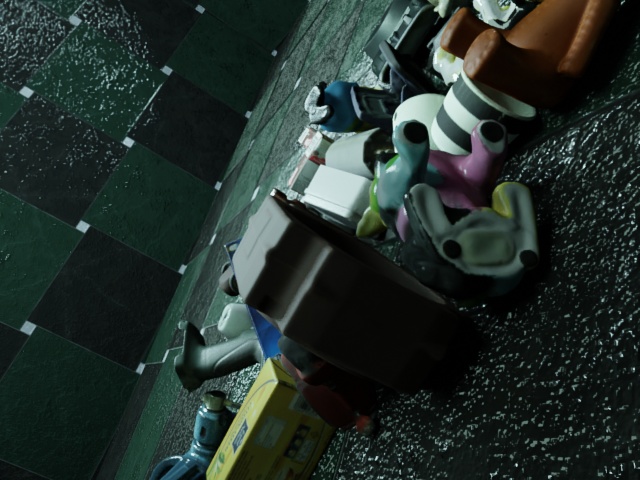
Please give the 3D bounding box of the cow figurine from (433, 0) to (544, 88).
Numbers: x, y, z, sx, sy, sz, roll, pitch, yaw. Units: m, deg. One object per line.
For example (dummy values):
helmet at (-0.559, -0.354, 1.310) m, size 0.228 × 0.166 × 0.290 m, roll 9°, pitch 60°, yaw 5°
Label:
cow figurine at (0.204, -0.227, 0.587) m, size 0.167 × 0.068 × 0.098 m, roll -53°, pitch 36°, yaw 40°

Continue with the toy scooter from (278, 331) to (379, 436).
toy scooter at (0.011, 0.139, 0.581) m, size 0.075 × 0.135 × 0.184 m, roll -38°, pitch 2°, yaw 2°

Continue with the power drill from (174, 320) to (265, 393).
power drill at (-0.107, 0.143, 0.813) m, size 0.085 × 0.207 × 0.232 m, roll 74°, pitch -170°, yaw -47°

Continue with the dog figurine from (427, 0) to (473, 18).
dog figurine at (0.202, -0.415, 0.847) m, size 0.172 × 0.121 × 0.190 m, roll -59°, pitch 4°, yaw 4°

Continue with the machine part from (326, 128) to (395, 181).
machine part at (0.070, -0.126, 0.819) m, size 0.079 × 0.079 × 0.243 m, roll -65°, pitch 18°, yaw -4°

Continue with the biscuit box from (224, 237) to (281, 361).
biscuit box at (-0.063, 0.088, 0.719) m, size 0.062 × 0.059 × 0.203 m, roll 66°, pitch 179°, yaw -66°

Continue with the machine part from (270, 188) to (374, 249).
machine part at (-0.001, -0.002, 0.706) m, size 0.056 × 0.179 × 0.179 m, roll -59°, pitch 18°, yaw 4°

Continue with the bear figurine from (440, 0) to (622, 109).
bear figurine at (0.215, -0.215, 0.458) m, size 0.120 × 0.132 × 0.195 m, roll -96°, pitch 30°, yaw -52°

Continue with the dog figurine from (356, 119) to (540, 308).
dog figurine at (0.103, -0.018, 0.527) m, size 0.219 × 0.108 × 0.191 m, roll 117°, pitch 143°, yaw -72°

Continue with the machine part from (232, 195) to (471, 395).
machine part at (0.021, 0.047, 0.509) m, size 0.087 × 0.201 × 0.201 m, roll -61°, pitch 18°, yaw 6°

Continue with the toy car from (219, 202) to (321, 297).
toy car at (-0.074, 0.012, 0.837) m, size 0.202 × 0.053 × 0.089 m, roll -43°, pitch 15°, yaw -12°

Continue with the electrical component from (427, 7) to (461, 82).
electrical component at (0.183, -0.247, 0.717) m, size 0.075 × 0.048 × 0.119 m, roll -46°, pitch 24°, yaw 46°

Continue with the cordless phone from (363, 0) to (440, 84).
cordless phone at (0.152, -0.300, 0.857) m, size 0.146 × 0.088 × 0.184 m, roll -55°, pitch 31°, yaw 28°

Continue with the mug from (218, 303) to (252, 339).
mug at (-0.120, 0.148, 0.925) m, size 0.081 × 0.107 × 0.110 m, roll -65°, pitch 20°, yaw -9°

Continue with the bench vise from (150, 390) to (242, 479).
bench vise at (-0.189, 0.338, 0.767) m, size 0.223 × 0.129 × 0.240 m, roll -68°, pitch -17°, yaw 13°

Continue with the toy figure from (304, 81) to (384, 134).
toy figure at (0.049, -0.206, 0.845) m, size 0.089 × 0.180 × 0.082 m, roll 5°, pitch 103°, yaw 46°

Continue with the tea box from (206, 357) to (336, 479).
tea box at (-0.054, 0.238, 0.633) m, size 0.169 × 0.098 × 0.068 m, roll -60°, pitch 19°, yaw 6°

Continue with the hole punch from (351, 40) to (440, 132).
hole punch at (0.108, -0.194, 0.737) m, size 0.092 × 0.115 × 0.142 m, roll -49°, pitch 24°, yaw 22°
